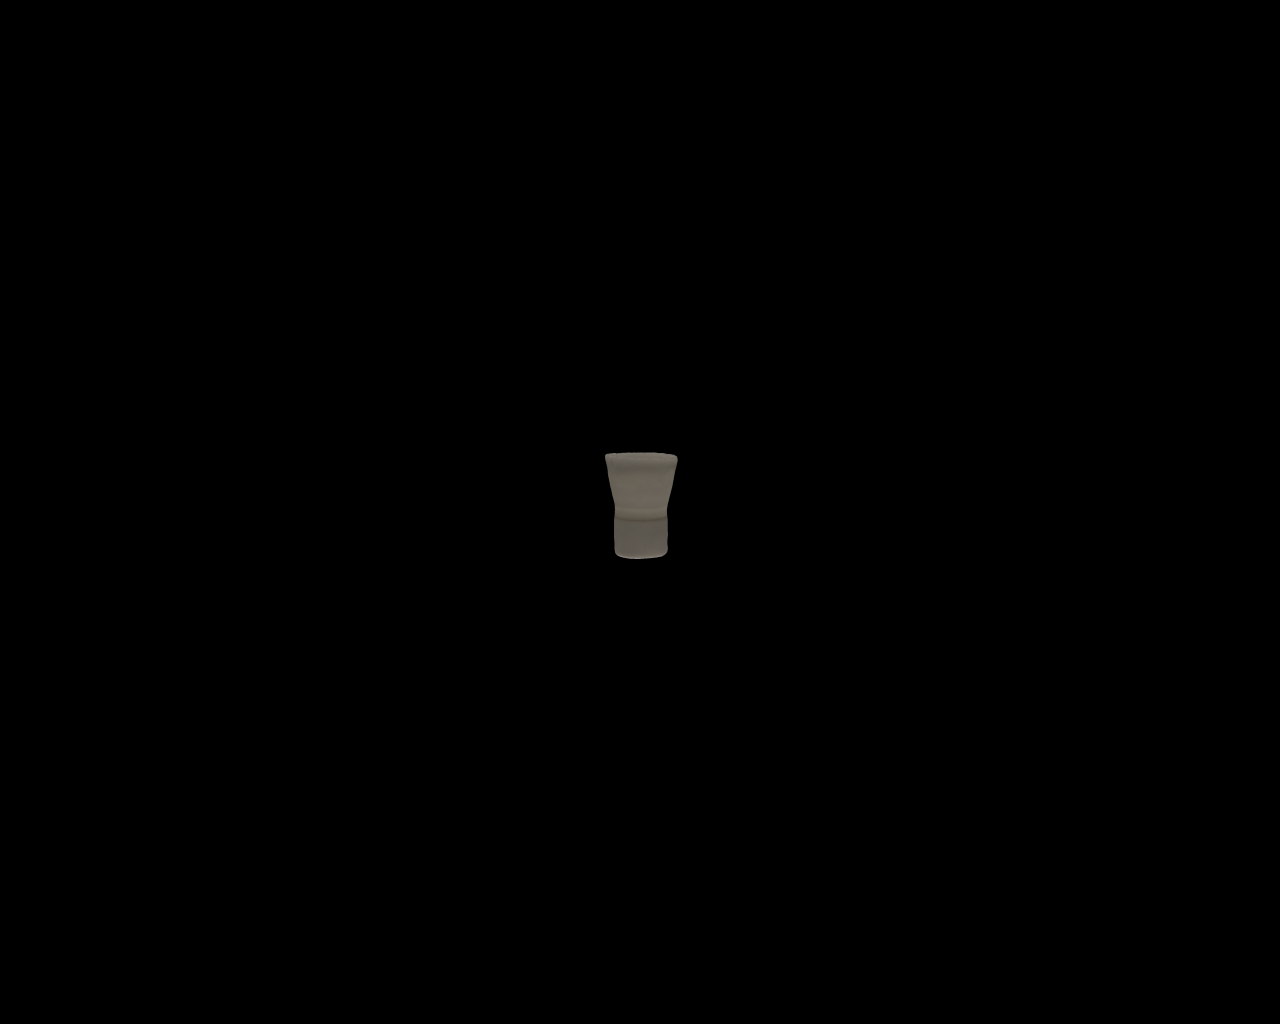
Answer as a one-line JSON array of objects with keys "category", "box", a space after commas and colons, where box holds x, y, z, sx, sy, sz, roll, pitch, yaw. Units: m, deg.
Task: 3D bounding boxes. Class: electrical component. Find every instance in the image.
[{"category": "electrical component", "box": [0.001, -0.003, 0.650, 0.044, 0.065, 0.044, 0, 8, 0]}]
